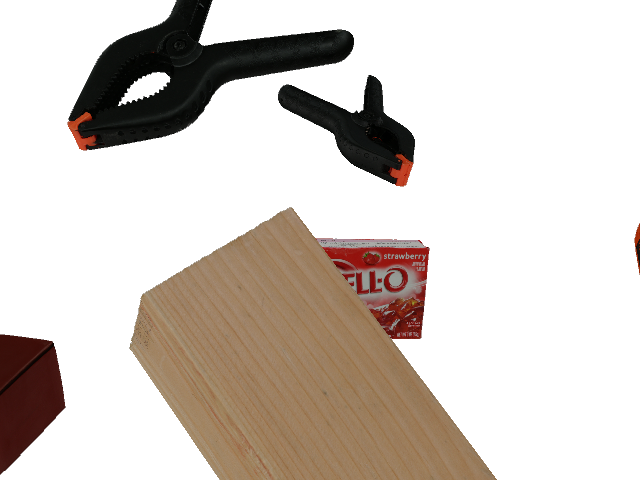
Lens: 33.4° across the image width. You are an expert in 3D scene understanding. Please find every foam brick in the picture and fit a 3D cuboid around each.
[{"bbox_3d":[-0.206,0.101,0.673,0.053,0.051,0.078,6,29,22],"label":"foam brick"}]

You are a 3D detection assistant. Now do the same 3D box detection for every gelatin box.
[{"bbox_3d":[0.035,0.037,0.810,0.089,0.073,0.030,1,15,-11],"label":"gelatin box"}]

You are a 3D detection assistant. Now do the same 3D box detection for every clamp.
[{"bbox_3d":[-0.090,-0.132,0.788,0.165,0.209,0.036,36,-20,25],"label":"clamp"},{"bbox_3d":[0.032,-0.114,1.073,0.120,0.039,0.171,-10,40,-18],"label":"clamp"}]

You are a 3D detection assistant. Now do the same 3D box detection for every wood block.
[{"bbox_3d":[0.003,0.101,0.524,0.090,0.206,0.090,-32,-13,-24],"label":"wood block"}]

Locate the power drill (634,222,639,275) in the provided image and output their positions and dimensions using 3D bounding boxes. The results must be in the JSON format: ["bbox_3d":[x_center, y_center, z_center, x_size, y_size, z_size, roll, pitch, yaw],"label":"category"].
[{"bbox_3d":[0.262,-0.039,0.737,0.057,0.188,0.184,5,38,9],"label":"power drill"}]
